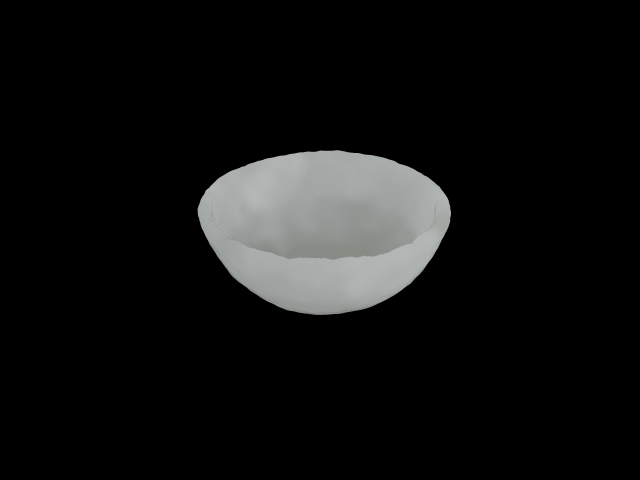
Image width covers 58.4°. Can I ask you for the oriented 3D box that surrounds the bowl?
[{"bbox_3d":[0.004,0.001,0.400,0.167,0.075,0.167,0,31,0],"label":"bowl"}]
